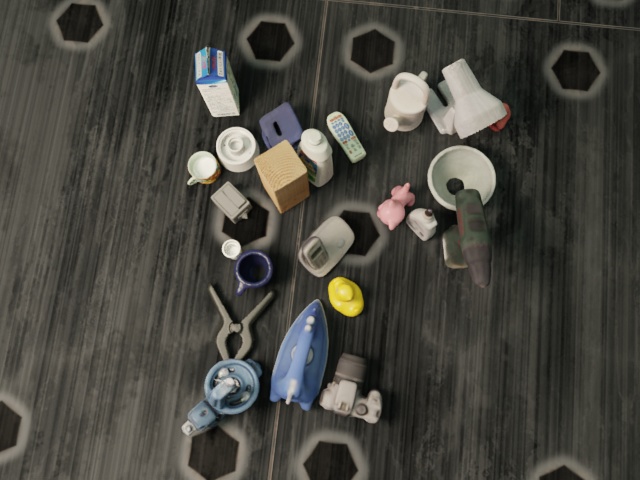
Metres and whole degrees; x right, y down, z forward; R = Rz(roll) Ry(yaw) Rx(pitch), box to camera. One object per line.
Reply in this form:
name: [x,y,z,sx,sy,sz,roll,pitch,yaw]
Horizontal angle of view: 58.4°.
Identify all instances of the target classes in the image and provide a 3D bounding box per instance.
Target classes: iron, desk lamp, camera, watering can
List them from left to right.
iron: [-0.039,0.255,1.312,0.118,0.141,0.258,14,80,3]
camera: [0.081,0.337,1.316,0.143,0.101,0.137,14,80,3]
watering can: [0.215,-0.340,1.396,0.101,0.194,0.173,10,79,3]
desk lamp: [0.340,-0.330,1.383,0.118,0.213,0.203,-30,80,-5]

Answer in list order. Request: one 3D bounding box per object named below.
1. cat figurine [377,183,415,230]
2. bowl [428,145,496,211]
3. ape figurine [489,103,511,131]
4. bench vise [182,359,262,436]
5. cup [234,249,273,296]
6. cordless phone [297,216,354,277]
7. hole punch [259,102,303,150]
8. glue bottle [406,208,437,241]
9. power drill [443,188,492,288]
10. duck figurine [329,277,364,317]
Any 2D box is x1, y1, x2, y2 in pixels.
cat figurine: [0.183,-0.083,1.386,0.067,0.118,0.128,32,81,6]
bowl: [0.344,-0.144,1.419,0.167,0.075,0.167,0,79,0]
ape figurine: [0.448,-0.319,1.442,0.076,0.092,0.078,-9,79,-1]
bench vise: [-0.213,0.355,1.254,0.121,0.220,0.207,27,81,6]
cup: [-0.160,0.086,1.368,0.091,0.095,0.118,30,81,6]
cordless phone: [0.012,0.005,1.337,0.094,0.185,0.148,38,82,7]
hole punch: [-0.096,-0.274,1.438,0.101,0.091,0.108,-24,80,-4]
glue bottle: [0.247,-0.048,1.351,0.037,0.173,0.078,-39,81,-6]
power drill: [0.342,0.006,1.322,0.075,0.208,0.230,-4,79,0]
duck figurine: [0.063,0.132,1.362,0.077,0.086,0.104,-34,81,-6]
